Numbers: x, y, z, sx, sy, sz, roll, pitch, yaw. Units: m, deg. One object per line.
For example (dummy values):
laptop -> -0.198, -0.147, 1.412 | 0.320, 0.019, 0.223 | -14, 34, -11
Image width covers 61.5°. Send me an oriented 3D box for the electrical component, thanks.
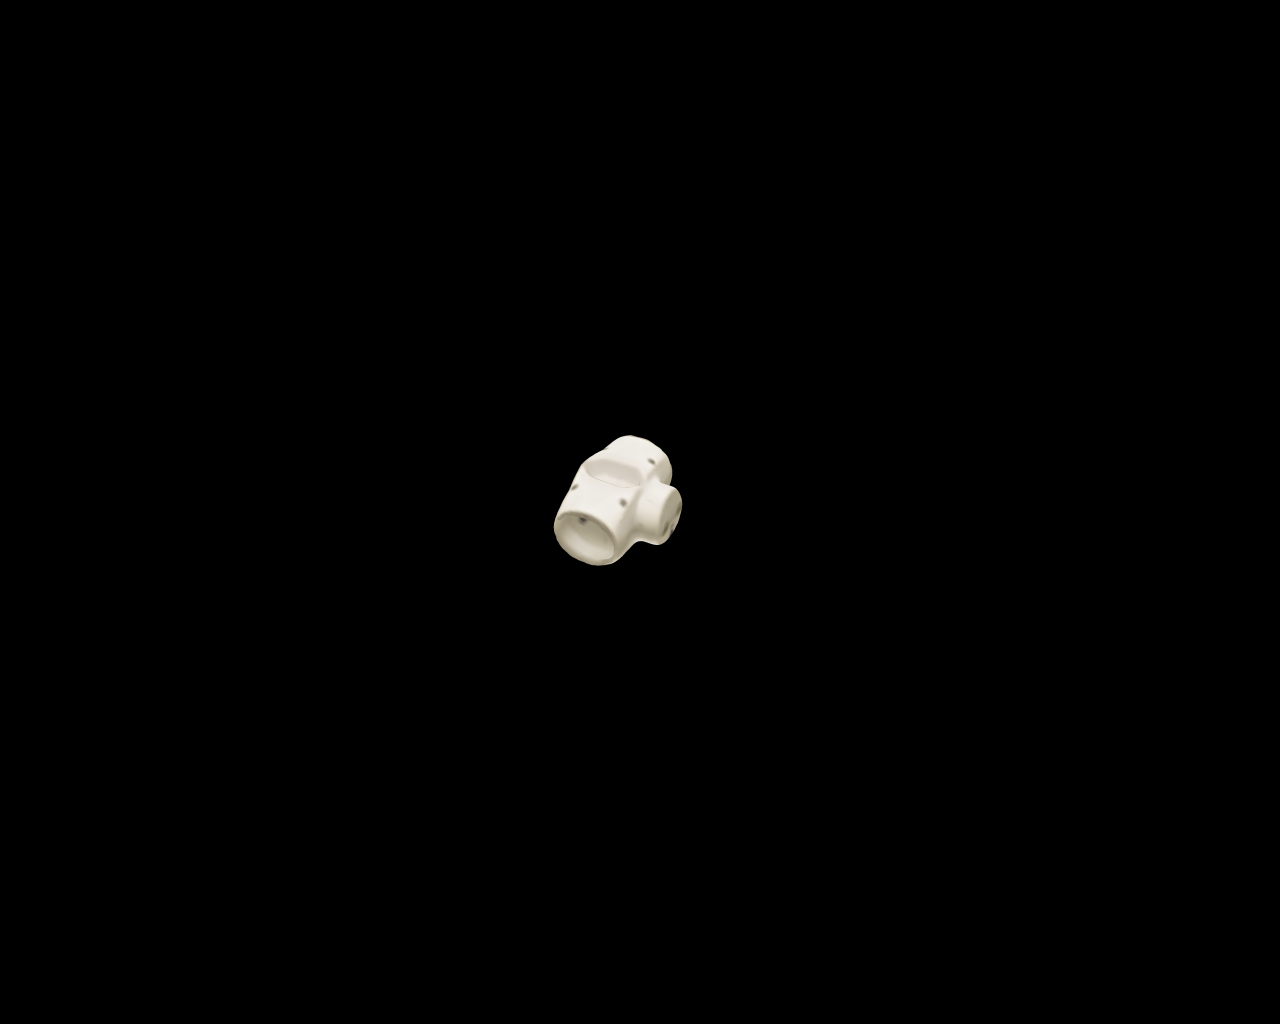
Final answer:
electrical component -> 0.001, -0.003, 0.650 | 0.079, 0.043, 0.077 | 19, 46, 19
